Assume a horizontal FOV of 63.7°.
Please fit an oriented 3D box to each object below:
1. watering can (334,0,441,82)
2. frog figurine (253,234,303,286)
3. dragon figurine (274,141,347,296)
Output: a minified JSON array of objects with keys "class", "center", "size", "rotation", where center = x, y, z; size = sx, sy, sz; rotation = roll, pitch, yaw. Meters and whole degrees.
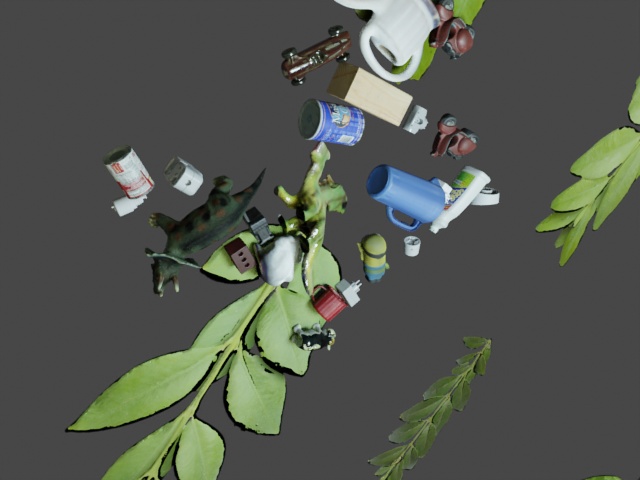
[{"class":"watering can","center":[0.173,-0.555,1.285],"size":[0.224,0.105,0.342],"rotation":[-50,132,-1]},{"class":"frog figurine","center":[-0.099,0.053,1.449],"size":[0.160,0.124,0.136],"rotation":[-14,105,-13]},{"class":"dragon figurine","center":[0.004,-0.072,1.430],"size":[0.246,0.123,0.403],"rotation":[-31,123,-39]}]
